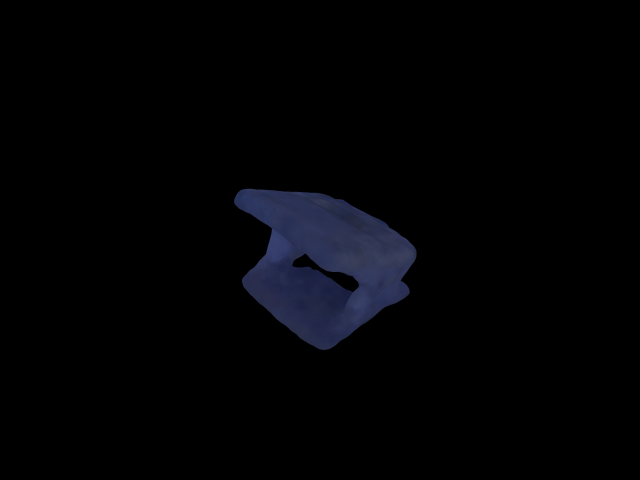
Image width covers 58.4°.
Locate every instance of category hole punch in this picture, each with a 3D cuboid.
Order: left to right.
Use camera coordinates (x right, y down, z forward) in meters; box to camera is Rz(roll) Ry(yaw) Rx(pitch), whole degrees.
[{"bbox_3d":[0.004,0.001,0.400,0.101,0.091,0.108,-29,46,-33],"label":"hole punch"}]
